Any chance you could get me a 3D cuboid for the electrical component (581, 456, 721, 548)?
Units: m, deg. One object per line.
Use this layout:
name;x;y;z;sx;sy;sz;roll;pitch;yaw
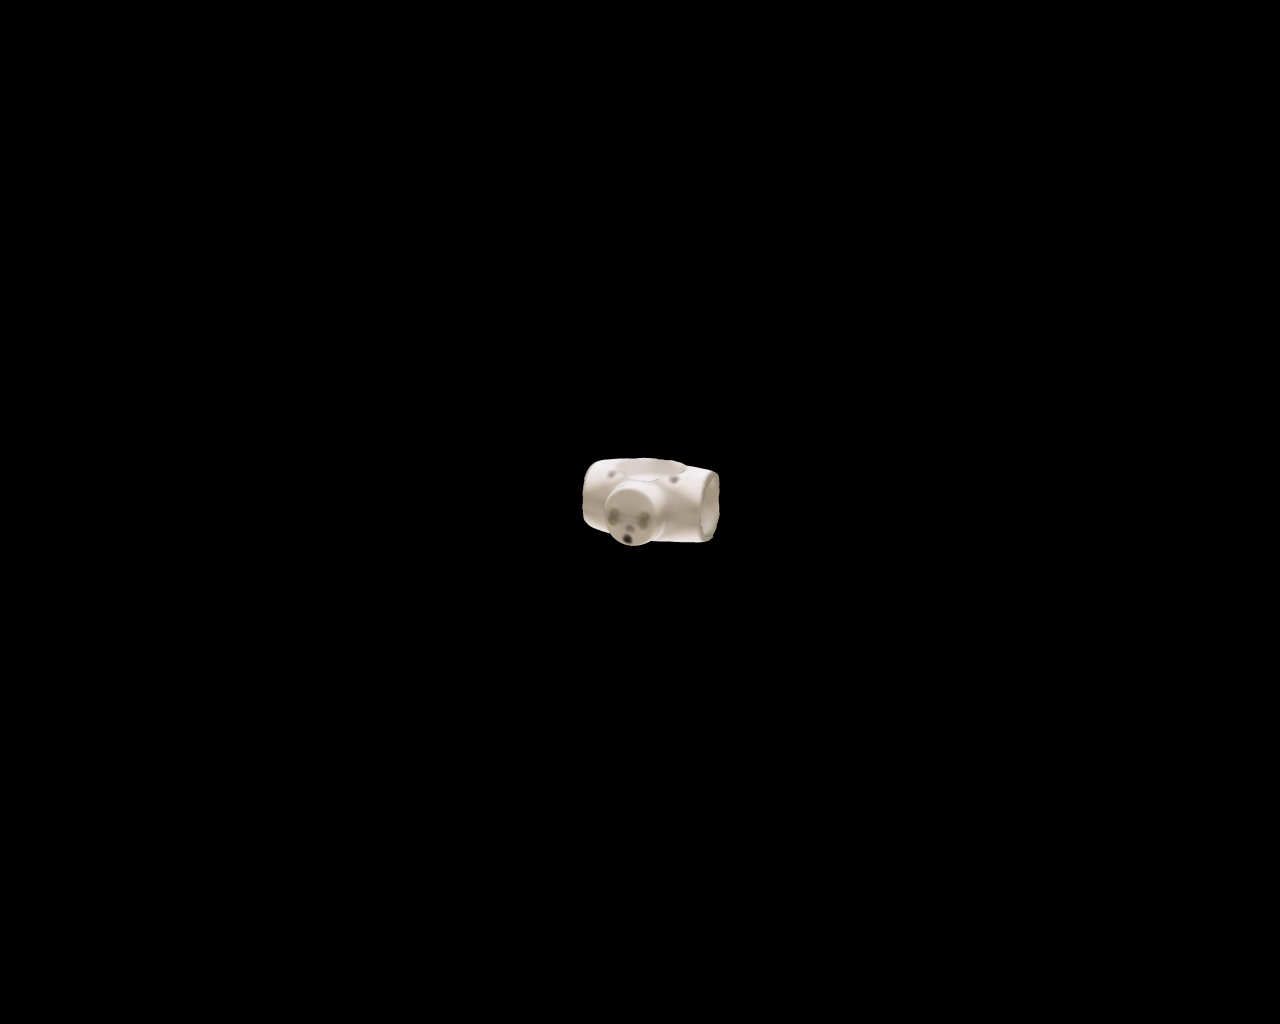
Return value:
electrical component;0.001;-0.003;0.650;0.077;0.044;0.079;7;20;20
